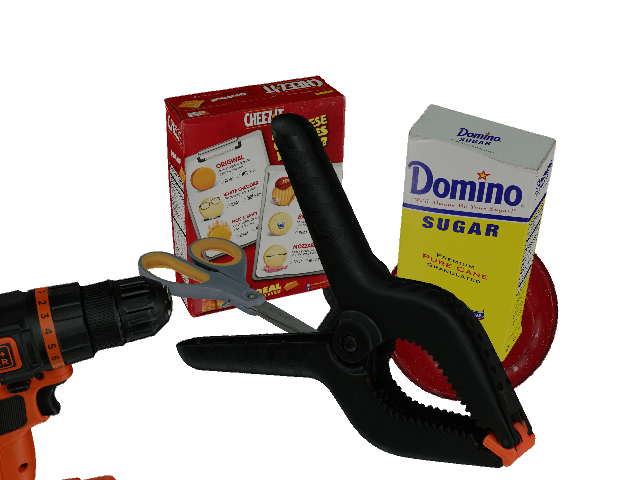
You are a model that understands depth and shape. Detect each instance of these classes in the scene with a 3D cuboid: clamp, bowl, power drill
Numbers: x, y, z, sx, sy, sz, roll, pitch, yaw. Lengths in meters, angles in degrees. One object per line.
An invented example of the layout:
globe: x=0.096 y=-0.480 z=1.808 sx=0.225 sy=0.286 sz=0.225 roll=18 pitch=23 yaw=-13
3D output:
clamp: x=0.052 y=0.070 z=1.173 sx=0.120 sy=0.171 sz=0.039 roll=6 pitch=-42 yaw=4
clamp: x=0.023 y=0.040 z=0.560 sx=0.210 sy=0.165 sz=0.036 roll=29 pitch=24 yaw=25
bowl: x=0.136 y=0.070 z=0.937 sx=0.162 sy=0.162 sz=0.055 roll=0 pitch=7 yaw=-3
power drill: x=-0.177 y=0.118 z=0.703 sx=0.184 sy=0.188 sz=0.057 roll=-12 pitch=25 yaw=-8

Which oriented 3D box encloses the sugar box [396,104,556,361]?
sugar box: x=0.104 y=-0.002 z=0.752 sx=0.093 sy=0.176 sz=0.048 roll=19 pitch=45 yaw=21

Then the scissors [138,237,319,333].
scissors: x=-0.050 y=0.038 z=0.839 sx=0.202 sy=0.016 sz=0.096 roll=17 pitch=31 yaw=23

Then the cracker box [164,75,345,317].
cracker box: x=-0.064 y=-0.044 z=1.053 sx=0.164 sy=0.214 sz=0.072 roll=-12 pitch=32 yaw=-21
